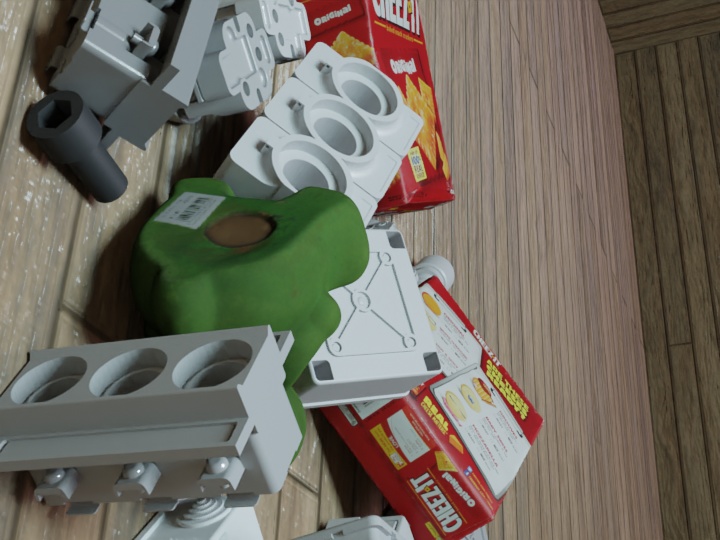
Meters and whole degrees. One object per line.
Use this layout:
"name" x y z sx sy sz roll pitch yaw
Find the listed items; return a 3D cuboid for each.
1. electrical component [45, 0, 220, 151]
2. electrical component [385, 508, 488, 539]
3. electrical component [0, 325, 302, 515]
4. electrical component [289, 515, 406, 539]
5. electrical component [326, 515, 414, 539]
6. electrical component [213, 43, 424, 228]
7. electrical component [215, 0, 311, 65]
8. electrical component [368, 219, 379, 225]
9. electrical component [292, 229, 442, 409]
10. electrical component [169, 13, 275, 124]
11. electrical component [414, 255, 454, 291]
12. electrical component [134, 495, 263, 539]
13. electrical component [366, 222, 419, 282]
"electrical component" -0.117 -0.133 0.575 0.063 0.079 0.121 31 46 -26
"electrical component" 0.072 0.239 0.930 0.109 0.056 0.108 -32 111 -68
"electrical component" -0.092 0.068 0.478 0.078 0.121 0.063 -67 145 -55
"electrical component" -0.013 0.169 0.535 0.099 0.100 0.048 53 22 -52
"electrical component" 0.000 0.218 0.740 0.096 0.062 0.061 -61 137 -59
"electrical component" -0.026 -0.071 0.683 0.089 0.061 0.150 36 42 -7
"electrical component" -0.075 -0.162 0.719 0.078 0.057 0.058 -24 103 -69
"electrical component" 0.006 -0.023 0.893 0.062 0.043 0.043 -58 135 -63
"electrical component" -0.014 0.031 0.709 0.109 0.056 0.108 -1 66 -38
"electrical component" -0.093 -0.121 0.653 0.078 0.057 0.058 -57 134 -61
"electrical component" 0.065 0.012 1.037 0.078 0.040 0.040 -42 120 -66
"electrical component" -0.082 0.174 0.561 0.099 0.048 0.099 -47 125 -65
"electrical component" 0.000 0.000 0.816 0.051 0.080 0.080 70 22 -13
